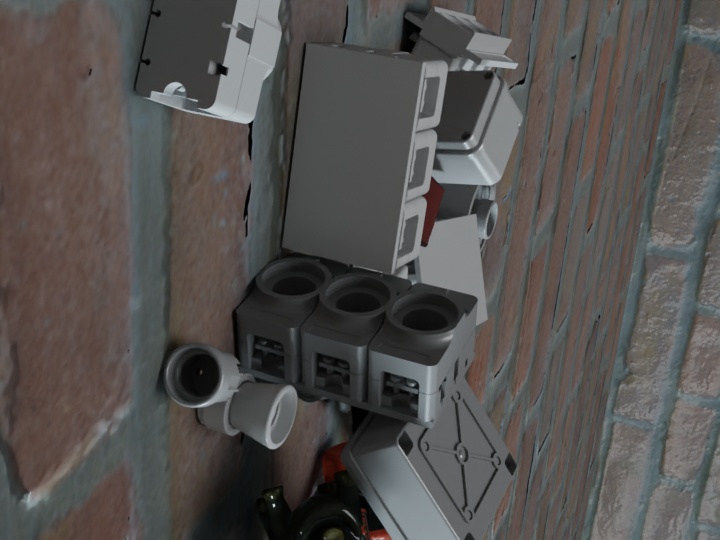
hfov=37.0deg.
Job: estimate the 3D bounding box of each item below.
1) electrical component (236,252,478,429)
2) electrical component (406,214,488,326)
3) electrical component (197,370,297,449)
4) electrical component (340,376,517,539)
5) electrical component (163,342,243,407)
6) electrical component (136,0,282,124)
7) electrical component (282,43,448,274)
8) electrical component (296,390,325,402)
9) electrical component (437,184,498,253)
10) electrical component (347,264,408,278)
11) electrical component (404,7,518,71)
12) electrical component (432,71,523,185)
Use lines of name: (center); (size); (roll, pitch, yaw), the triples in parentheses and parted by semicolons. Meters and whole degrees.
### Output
electrical component: (-0.002, 0.043, 0.762); (0.089, 0.150, 0.061); (-50, 148, -50)
electrical component: (0.059, 0.009, 0.987); (0.186, 0.060, 0.105); (-15, 99, -67)
electrical component: (-0.077, 0.093, 0.734); (0.045, 0.055, 0.045); (14, 90, -70)
electrical component: (0.053, 0.138, 0.779); (0.108, 0.056, 0.108); (58, 38, -14)
electrical component: (-0.098, 0.067, 0.685); (0.046, 0.040, 0.040); (28, 77, -75)
electrical component: (-0.079, -0.130, 0.588); (0.056, 0.050, 0.089); (5, 98, -69)
electrical component: (0.004, -0.084, 0.782); (0.062, 0.089, 0.150); (-27, 128, -64)
electrical component: (-0.028, 0.088, 0.882); (0.065, 0.044, 0.044); (-2, 105, -64)
electrical component: (0.109, -0.058, 1.119); (0.108, 0.060, 0.108); (14, 90, -70)
electrical component: (0.000, 0.000, 0.861); (0.047, 0.066, 0.076); (-49, 147, -51)
electrical component: (0.086, -0.193, 0.964); (0.063, 0.079, 0.121); (-59, 165, 19)
electrical component: (0.066, -0.118, 0.884); (0.057, 0.113, 0.078); (47, 58, -47)
